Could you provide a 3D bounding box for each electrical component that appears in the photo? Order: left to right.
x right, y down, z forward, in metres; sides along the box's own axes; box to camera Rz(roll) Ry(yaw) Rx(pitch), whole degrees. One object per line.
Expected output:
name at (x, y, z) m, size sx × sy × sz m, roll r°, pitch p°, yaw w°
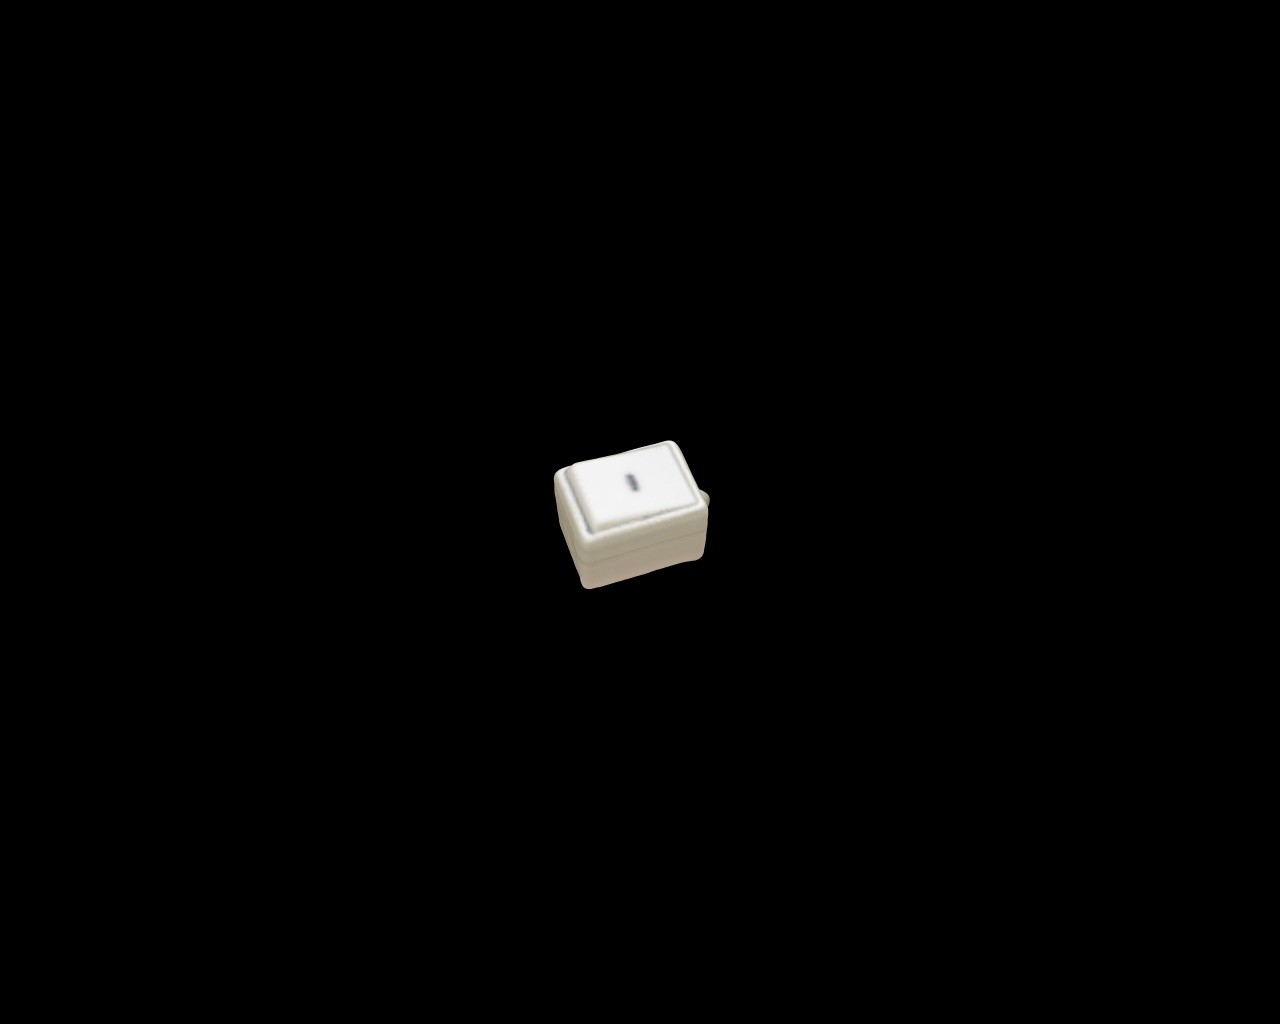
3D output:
electrical component at (0.001, -0.003, 0.650) m, size 0.096 × 0.062 × 0.061 m, roll -15°, pitch -35°, yaw -11°
